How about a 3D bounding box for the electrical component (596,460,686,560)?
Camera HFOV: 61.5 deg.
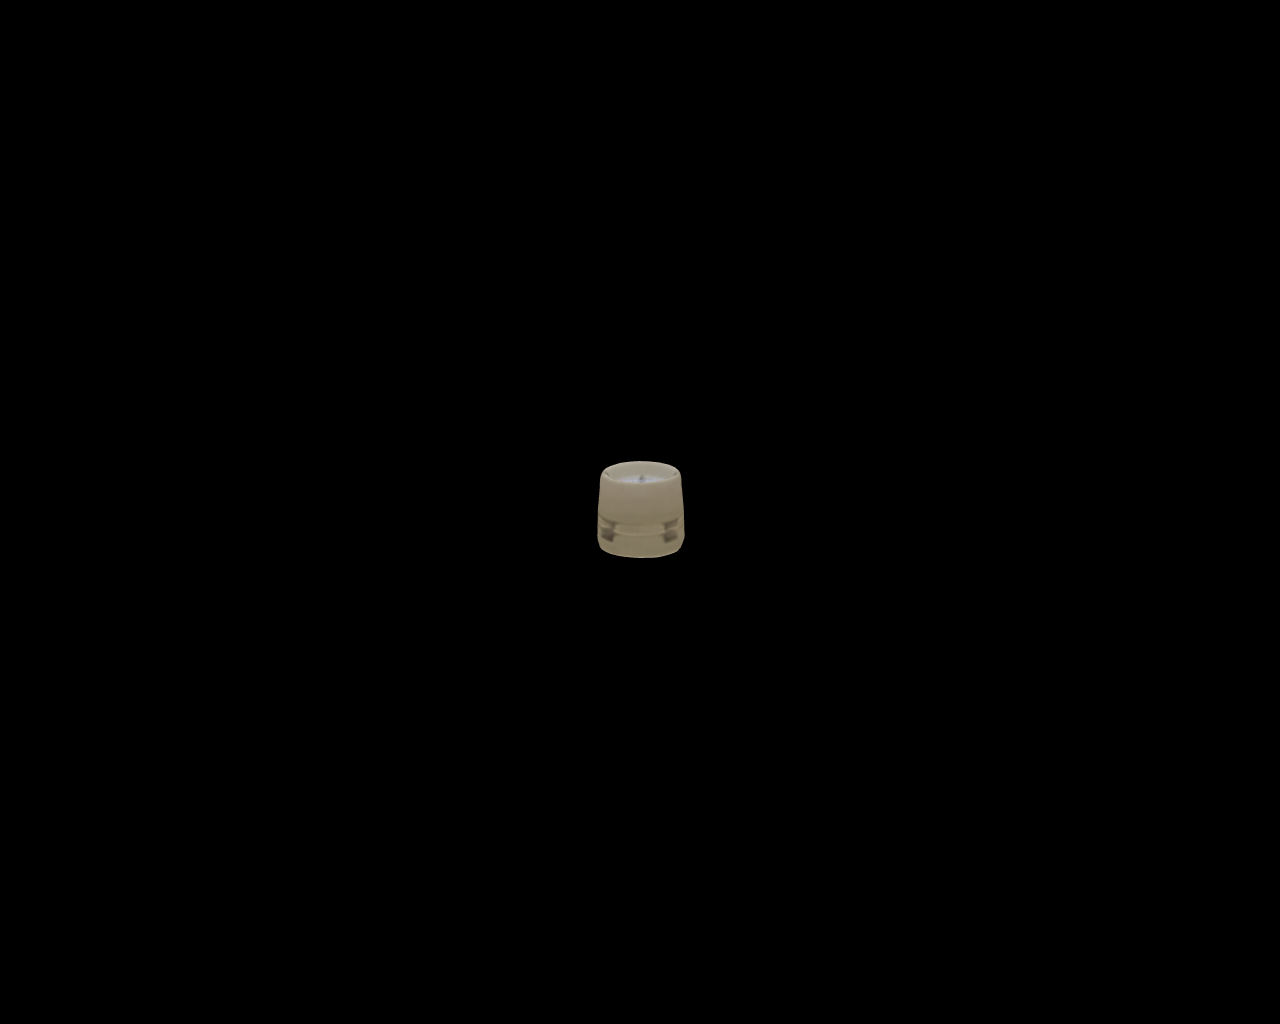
[{"bbox_3d":[0.001,-0.003,0.650,0.055,0.047,0.055,0,19,0],"label":"electrical component"}]
